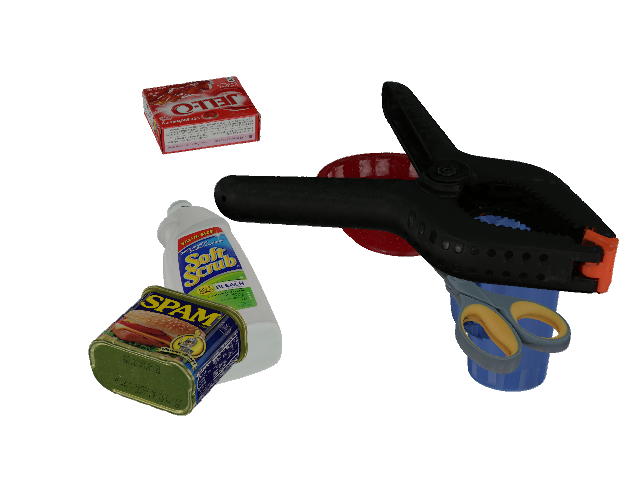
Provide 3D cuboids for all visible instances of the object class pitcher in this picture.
[{"bbox_3d":[0.249,0.077,1.429,0.149,0.243,0.145,4,21,9],"label":"pitcher"}]

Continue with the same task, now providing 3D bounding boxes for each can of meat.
[{"bbox_3d":[-0.123,0.088,0.860,0.102,0.057,0.083,14,33,22],"label":"can of meat"}]

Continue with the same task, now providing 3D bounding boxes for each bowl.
[{"bbox_3d":[0.075,-0.029,1.004,0.162,0.055,0.162,3,25,-1],"label":"bowl"}]

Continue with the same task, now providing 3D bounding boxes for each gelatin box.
[{"bbox_3d":[-0.104,-0.110,0.928,0.089,0.030,0.073,-11,38,-16],"label":"gelatin box"}]

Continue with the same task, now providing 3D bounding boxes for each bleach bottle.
[{"bbox_3d":[-0.122,0.038,1.093,0.102,0.068,0.251,-13,38,-15],"label":"bleach bottle"}]

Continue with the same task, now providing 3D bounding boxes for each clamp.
[{"bbox_3d":[0.057,-0.020,0.579,0.164,0.036,0.210,-30,44,-32],"label":"clamp"}]

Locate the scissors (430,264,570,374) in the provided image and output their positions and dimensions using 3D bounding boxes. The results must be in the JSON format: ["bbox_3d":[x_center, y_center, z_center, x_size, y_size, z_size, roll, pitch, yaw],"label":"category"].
[{"bbox_3d":[0.130,0.038,0.848,0.096,0.016,0.202,-1,32,-10],"label":"scissors"}]
